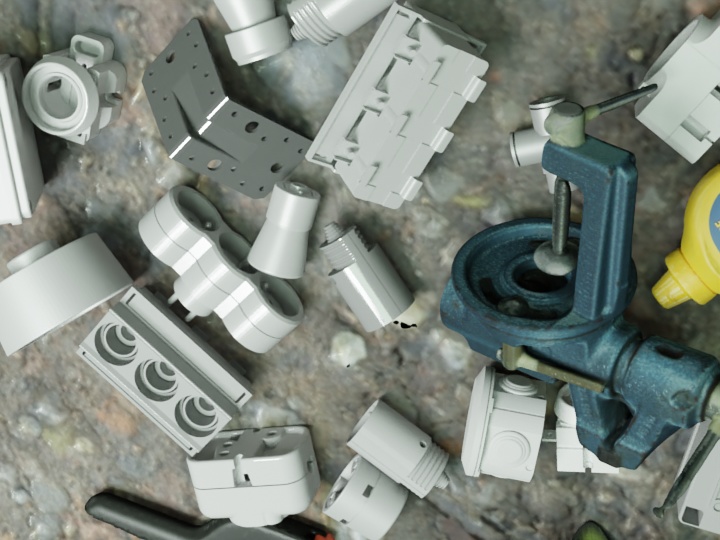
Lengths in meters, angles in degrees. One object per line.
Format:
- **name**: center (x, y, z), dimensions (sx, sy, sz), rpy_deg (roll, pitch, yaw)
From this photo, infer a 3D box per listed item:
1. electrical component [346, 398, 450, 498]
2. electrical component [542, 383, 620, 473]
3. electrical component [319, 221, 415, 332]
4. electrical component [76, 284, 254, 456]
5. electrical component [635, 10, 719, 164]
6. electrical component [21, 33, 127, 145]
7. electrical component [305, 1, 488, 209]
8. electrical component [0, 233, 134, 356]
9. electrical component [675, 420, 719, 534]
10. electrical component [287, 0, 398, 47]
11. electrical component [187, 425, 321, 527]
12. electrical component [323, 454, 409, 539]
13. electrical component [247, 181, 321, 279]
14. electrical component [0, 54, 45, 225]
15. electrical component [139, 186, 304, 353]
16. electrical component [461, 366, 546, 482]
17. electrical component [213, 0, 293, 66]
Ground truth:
- **electrical component**: center (0.034, 0.140, 0.827), dimensions (0.081, 0.043, 0.043), rpy_deg (37, 113, -1)
- **electrical component**: center (0.166, 0.114, 0.784), dimensions (0.066, 0.048, 0.055), rpy_deg (0, 117, 14)
- **electrical component**: center (0.000, 0.000, 0.785), dimensions (0.043, 0.043, 0.081), rpy_deg (-31, 99, 22)
- **electrical component**: center (-0.147, 0.074, 0.837), dimensions (0.121, 0.063, 0.078), rpy_deg (43, 113, -4)
- **electrical component**: center (0.220, -0.123, 0.683), dimensions (0.056, 0.050, 0.089), rpy_deg (39, 113, -2)
- **electrical component**: center (-0.209, -0.129, 0.783), dimensions (0.058, 0.057, 0.078), rpy_deg (19, 113, 7)
- **electrical component**: center (0.029, -0.107, 0.722), dimensions (0.079, 0.063, 0.121), rpy_deg (14, 119, -36)
- **electrical component**: center (-0.234, 0.012, 0.815), dimensions (0.108, 0.108, 0.060), rpy_deg (-29, 94, 21)
- **electrical component**: center (0.290, 0.136, 0.755), dimensions (0.109, 0.056, 0.108), rpy_deg (15, 112, 8)
- **electrical component**: center (-0.013, -0.181, 0.723), dimensions (0.081, 0.043, 0.043), rpy_deg (-31, 99, 21)
- **electrical component**: center (-0.083, 0.165, 0.859), dimensions (0.095, 0.053, 0.059), rpy_deg (-7, 107, 16)
- **electrical component**: center (0.005, 0.179, 0.842), dimensions (0.047, 0.055, 0.055), rpy_deg (34, 114, -4)
- **electrical component**: center (-0.053, -0.032, 0.789), dimensions (0.044, 0.044, 0.065), rpy_deg (20, 108, 6)
- **electrical component**: center (-0.271, -0.095, 0.779), dimensions (0.056, 0.108, 0.108), rpy_deg (-9, 108, -8)
- **electrical component**: center (-0.115, 0.010, 0.812), dimensions (0.074, 0.052, 0.138), rpy_deg (-41, 95, 23)
- **electrical component**: center (0.104, 0.113, 0.781), dimensions (0.051, 0.080, 0.080), rpy_deg (10, 111, 5)
- **electrical component**: center (-0.074, -0.174, 0.740), dimensions (0.045, 0.045, 0.055), rpy_deg (-14, 106, 18)
